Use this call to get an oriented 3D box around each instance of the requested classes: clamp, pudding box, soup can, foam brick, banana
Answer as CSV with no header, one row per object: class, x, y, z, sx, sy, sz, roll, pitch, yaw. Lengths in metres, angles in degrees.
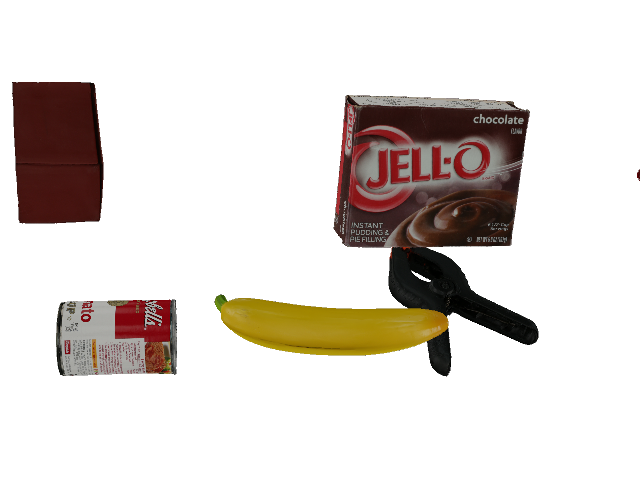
clamp,0.129,0.058,1.039,0.120,0.039,0.171,-4,44,-26
pudding box,0.068,-0.044,0.669,0.113,0.090,0.039,-1,21,-14
soup can,-0.180,0.087,0.955,0.102,0.068,0.068,-1,0,-6
foam brick,-0.165,-0.055,0.670,0.051,0.078,0.053,-2,-42,-16
banana,0.002,0.065,0.858,0.198,0.037,0.069,6,29,9

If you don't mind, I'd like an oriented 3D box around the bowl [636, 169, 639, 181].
bowl,0.381,-0.033,1.009,0.162,0.055,0.162,-1,20,0
